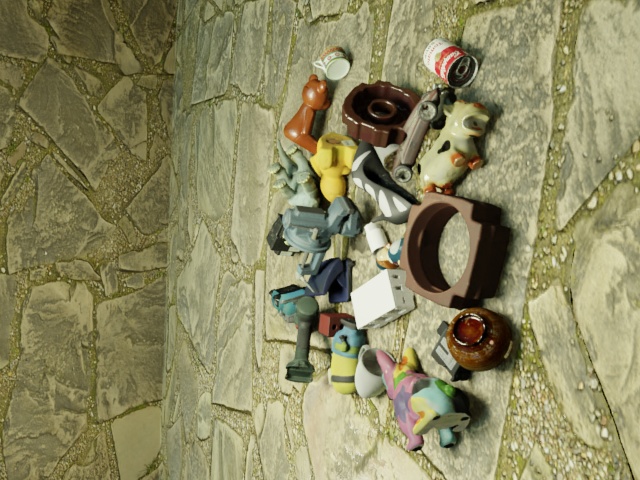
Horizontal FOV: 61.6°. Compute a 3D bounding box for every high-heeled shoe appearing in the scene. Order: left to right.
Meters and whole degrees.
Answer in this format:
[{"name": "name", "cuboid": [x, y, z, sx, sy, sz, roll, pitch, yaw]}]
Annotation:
[{"name": "high-heeled shoe", "cuboid": [0.150, -0.148, 1.226, 0.145, 0.086, 0.248, -27, 66, 51]}]

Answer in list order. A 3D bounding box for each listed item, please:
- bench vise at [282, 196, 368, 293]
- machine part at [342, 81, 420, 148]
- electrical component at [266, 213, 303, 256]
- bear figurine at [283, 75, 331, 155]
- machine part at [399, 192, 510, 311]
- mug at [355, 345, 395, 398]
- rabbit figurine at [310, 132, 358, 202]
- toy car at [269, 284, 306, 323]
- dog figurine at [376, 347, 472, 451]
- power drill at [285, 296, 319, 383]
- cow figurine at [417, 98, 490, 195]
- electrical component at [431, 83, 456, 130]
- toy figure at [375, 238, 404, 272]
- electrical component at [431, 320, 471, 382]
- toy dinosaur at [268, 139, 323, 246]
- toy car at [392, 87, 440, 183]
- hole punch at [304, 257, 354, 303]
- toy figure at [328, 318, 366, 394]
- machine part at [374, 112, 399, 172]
[{"name": "bench vise", "cuboid": [0.001, 0.002, 1.328, 0.129, 0.223, 0.240, 54, 135, 44]}, {"name": "machine part", "cuboid": [0.135, -0.274, 1.172, 0.056, 0.179, 0.179, 94, 161, -52]}, {"name": "electrical component", "cuboid": [-0.091, -0.011, 1.585, 0.134, 0.115, 0.058, -60, 36, 34]}, {"name": "bear figurine", "cuboid": [-0.019, -0.361, 1.542, 0.195, 0.132, 0.120, -59, 36, 8]}, {"name": "machine part", "cuboid": [0.250, 0.018, 1.016, 0.202, 0.087, 0.200, 27, 108, 60]}, {"name": "mug", "cuboid": [0.112, 0.301, 1.220, 0.110, 0.081, 0.107, 55, 141, 42]}, {"name": "rabbit figurine", "cuboid": [0.029, -0.185, 1.411, 0.163, 0.122, 0.173, -129, 32, -54]}, {"name": "toy car", "cuboid": [-0.086, 0.190, 1.565, 0.162, 0.109, 0.102, -179, 76, -69]}, {"name": "dog figurine", "cuboid": [0.189, 0.287, 1.052, 0.219, 0.108, 0.191, -113, 26, -44]}, {"name": "power drill", "cuboid": [-0.041, 0.266, 1.416, 0.231, 0.086, 0.207, 99, -177, -56]}, {"name": "cow figurine", "cuboid": [0.258, -0.184, 1.039, 0.194, 0.085, 0.127, -57, 41, 46]}, {"name": "electrical component", "cuboid": [0.247, -0.275, 1.104, 0.078, 0.045, 0.102, 9, 94, 59]}, {"name": "toy figure", "cuboid": [0.169, 0.031, 1.185, 0.057, 0.064, 0.154, 55, 144, -5]}, {"name": "electrical component", "cuboid": [0.251, 0.202, 1.024, 0.119, 0.048, 0.074, 58, 133, 44]}, {"name": "toy dinosaur", "cuboid": [-0.049, -0.141, 1.520, 0.131, 0.192, 0.405, -23, 35, 12]}, {"name": "toy car", "cuboid": [0.189, -0.207, 1.069, 0.089, 0.053, 0.202, -59, -12, -55]}, {"name": "hole punch", "cuboid": [0.021, 0.103, 1.404, 0.142, 0.092, 0.115, -21, 64, 62]}, {"name": "toy figure", "cuboid": [0.068, 0.283, 1.299, 0.089, 0.082, 0.180, 22, 102, 62]}, {"name": "machine part", "cuboid": [0.153, -0.238, 1.229, 0.079, 0.079, 0.243, -56, 41, 41]}]
